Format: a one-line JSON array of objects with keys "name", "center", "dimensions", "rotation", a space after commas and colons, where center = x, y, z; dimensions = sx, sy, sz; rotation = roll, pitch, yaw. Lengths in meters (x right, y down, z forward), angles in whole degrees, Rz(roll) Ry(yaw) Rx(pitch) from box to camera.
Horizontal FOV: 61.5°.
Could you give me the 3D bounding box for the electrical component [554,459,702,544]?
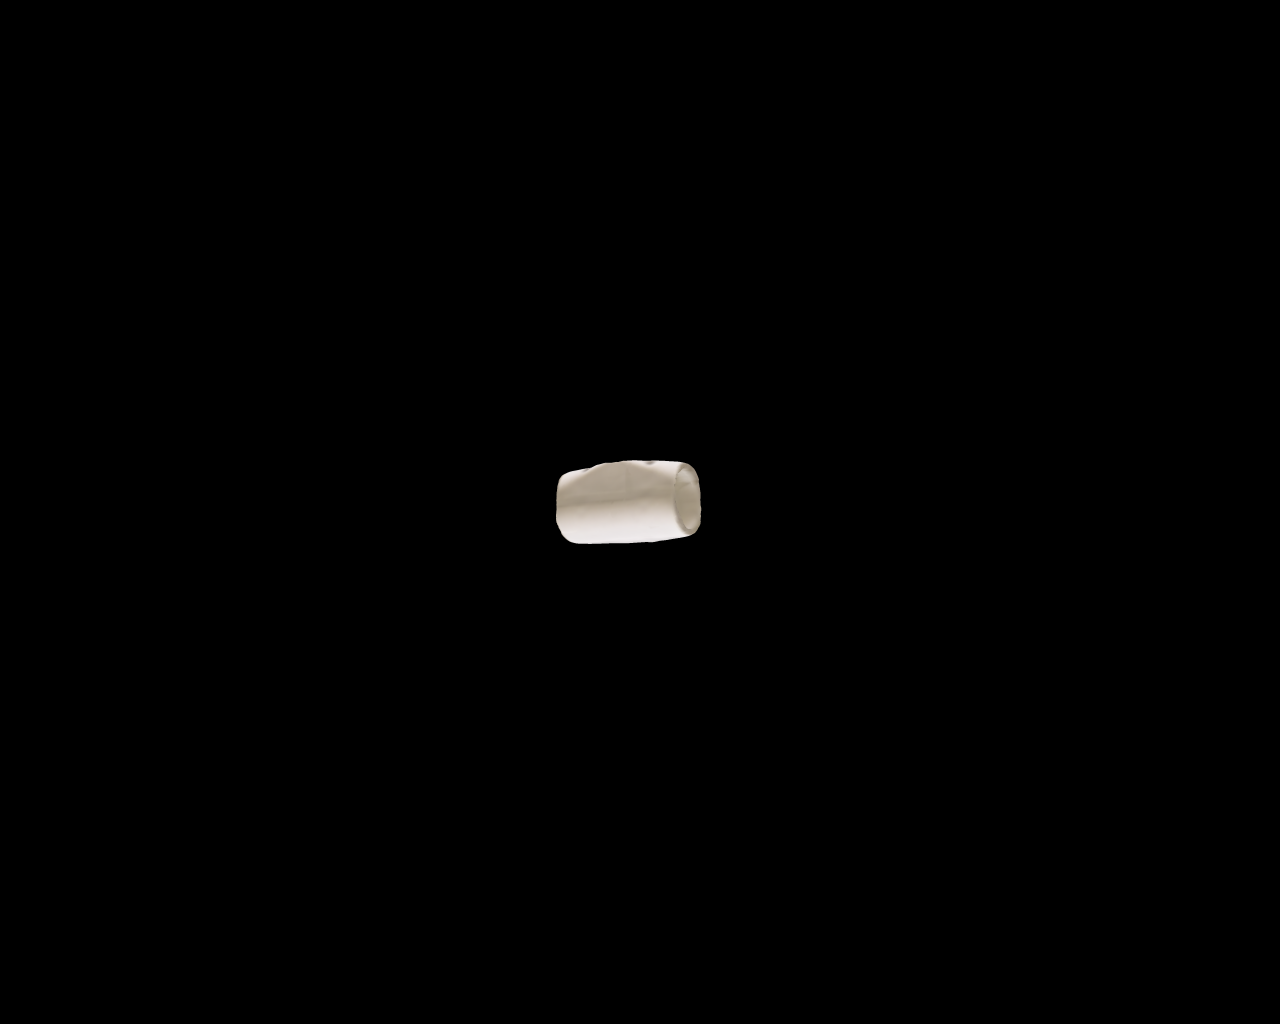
[{"name": "electrical component", "center": [0.001, -0.003, 0.650], "dimensions": [0.077, 0.044, 0.079], "rotation": [-5, -11, 24]}]
